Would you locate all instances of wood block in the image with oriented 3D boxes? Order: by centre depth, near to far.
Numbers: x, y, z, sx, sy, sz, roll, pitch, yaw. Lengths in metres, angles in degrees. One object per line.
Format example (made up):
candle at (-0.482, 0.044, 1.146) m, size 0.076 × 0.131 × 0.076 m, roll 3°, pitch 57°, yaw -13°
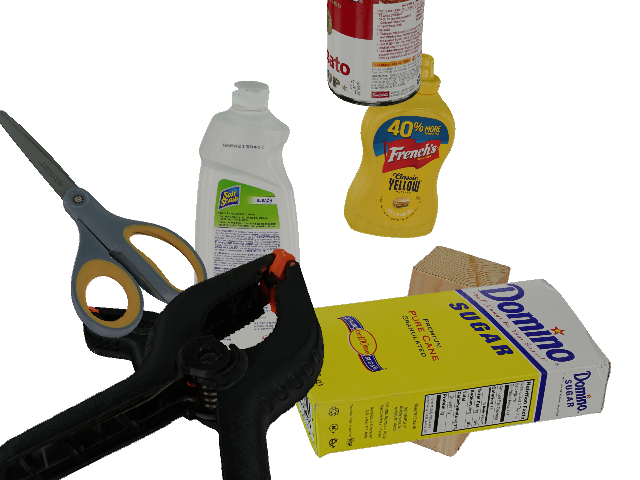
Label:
wood block at (0.142, 0.124, 1.207) m, size 0.090 × 0.206 × 0.090 m, roll 17°, pitch 23°, yaw 21°

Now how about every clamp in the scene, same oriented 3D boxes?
clamp at (-0.040, 0.068, 0.451) m, size 0.120 × 0.039 × 0.171 m, roll 26°, pitch 48°, yaw 19°
clamp at (-0.180, 0.107, 1.094) m, size 0.210 × 0.036 × 0.164 m, roll 12°, pitch 18°, yaw 31°

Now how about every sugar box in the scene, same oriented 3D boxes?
sugar box at (0.070, 0.071, 0.635) m, size 0.176 × 0.048 × 0.093 m, roll -9°, pitch 34°, yaw -11°

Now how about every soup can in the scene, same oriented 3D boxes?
soup can at (0.038, -0.151, 0.724) m, size 0.068 × 0.102 × 0.068 m, roll 0°, pitch 37°, yaw 0°

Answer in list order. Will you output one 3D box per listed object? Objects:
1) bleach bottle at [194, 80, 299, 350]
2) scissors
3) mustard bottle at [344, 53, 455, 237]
bleach bottle at (-0.059, -0.014, 0.939) m, size 0.102 × 0.251 × 0.068 m, roll 0°, pitch 22°, yaw -11°
scissors at (-0.169, -0.008, 0.713) m, size 0.202 × 0.096 × 0.016 m, roll 32°, pitch -31°, yaw 11°
mustard bottle at (0.087, -0.098, 1.096) m, size 0.096 × 0.192 × 0.058 m, roll 4°, pitch 27°, yaw -13°
